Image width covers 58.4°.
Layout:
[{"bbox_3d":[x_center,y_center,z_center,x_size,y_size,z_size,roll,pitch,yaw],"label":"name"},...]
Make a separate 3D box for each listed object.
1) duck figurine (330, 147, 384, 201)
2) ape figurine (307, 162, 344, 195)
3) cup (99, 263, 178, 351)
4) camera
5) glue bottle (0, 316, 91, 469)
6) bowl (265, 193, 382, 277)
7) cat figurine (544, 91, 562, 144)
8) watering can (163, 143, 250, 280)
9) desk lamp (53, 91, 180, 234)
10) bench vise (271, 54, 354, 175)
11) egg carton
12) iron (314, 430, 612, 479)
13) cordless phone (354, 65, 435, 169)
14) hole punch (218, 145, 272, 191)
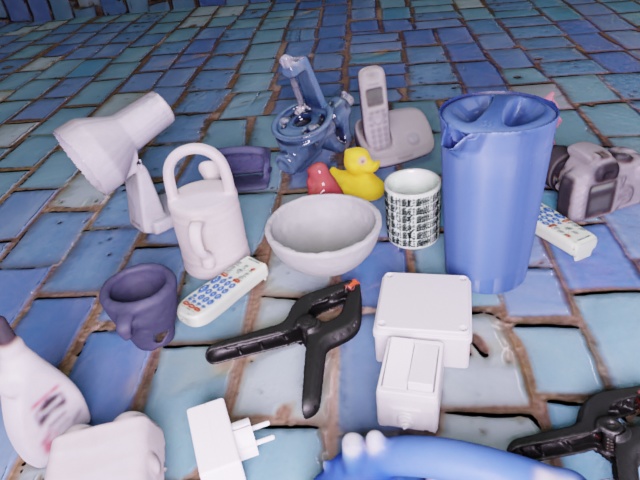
[{"bbox_3d":[0.060,-0.119,0.985,0.104,0.086,0.078,11,37,24],"label":"duck figurine"},{"bbox_3d":[0.001,-0.086,0.940,0.076,0.092,0.078,15,39,29],"label":"ape figurine"},{"bbox_3d":[-0.214,0.097,0.697,0.091,0.095,0.117,-5,34,2],"label":"cup"},{"bbox_3d":[0.417,-0.112,0.901,0.143,0.101,0.136,-15,34,-13],"label":"camera"},{"bbox_3d":[-0.287,0.144,0.568,0.037,0.173,0.078,9,37,22],"label":"glue bottle"},{"bbox_3d":[0.008,0.003,0.820,0.167,0.075,0.167,-4,34,3],"label":"bowl"},{"bbox_3d":[0.399,-0.206,1.031,0.067,0.118,0.128,7,36,20],"label":"cat figurine"},{"bbox_3d":[-0.167,-0.052,0.824,0.101,0.194,0.172,-17,35,-16],"label":"watering can"},{"bbox_3d":[-0.296,-0.120,0.930,0.204,0.214,0.117,-29,40,-30],"label":"desk lamp"},{"bbox_3d":[-0.021,-0.257,1.084,0.121,0.220,0.208,9,36,22],"label":"bench vise"},{"bbox_3d":[-0.194,0.228,0.520,0.107,0.069,0.150,-12,34,-9],"label":"egg carton"},{"bbox_3d":[0.096,0.201,0.447,0.257,0.142,0.119,8,36,20],"label":"iron"},{"bbox_3d":[0.134,-0.233,1.054,0.148,0.185,0.094,-18,35,-17],"label":"cordless phone"},{"bbox_3d":[-0.146,-0.147,1.057,0.108,0.091,0.101,-4,34,4],"label":"hole punch"}]
